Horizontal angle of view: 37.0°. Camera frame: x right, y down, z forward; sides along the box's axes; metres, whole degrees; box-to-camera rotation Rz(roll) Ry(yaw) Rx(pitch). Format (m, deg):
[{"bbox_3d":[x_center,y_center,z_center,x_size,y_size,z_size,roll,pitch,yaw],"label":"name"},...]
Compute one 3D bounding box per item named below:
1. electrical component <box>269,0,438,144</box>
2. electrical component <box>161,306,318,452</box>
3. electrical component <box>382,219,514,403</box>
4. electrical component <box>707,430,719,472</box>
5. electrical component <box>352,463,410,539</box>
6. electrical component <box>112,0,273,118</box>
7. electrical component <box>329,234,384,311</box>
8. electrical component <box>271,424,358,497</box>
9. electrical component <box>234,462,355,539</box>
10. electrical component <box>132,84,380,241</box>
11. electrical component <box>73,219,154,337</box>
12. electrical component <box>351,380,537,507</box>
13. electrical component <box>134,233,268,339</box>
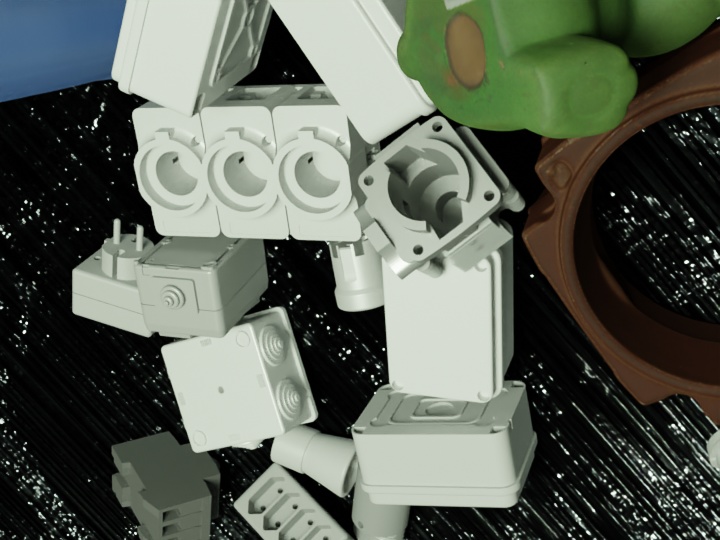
[{"bbox_3d":[0.010,-0.142,0.633,0.057,0.078,0.113,-28,103,33],"label":"electrical component"},{"bbox_3d":[-0.090,0.082,0.789,0.100,0.048,0.099,-16,93,28],"label":"electrical component"},{"bbox_3d":[0.059,0.025,0.710,0.078,0.057,0.113,5,117,19],"label":"electrical component"},{"bbox_3d":[0.244,0.114,0.616,0.080,0.051,0.080,-3,146,-2],"label":"electrical component"},{"bbox_3d":[0.016,0.179,0.812,0.043,0.043,0.081,14,119,14],"label":"electrical component"},{"bbox_3d":[-0.091,-0.162,0.645,0.056,0.108,0.108,24,121,5],"label":"electrical component"},{"bbox_3d":[0.000,0.000,0.732,0.040,0.040,0.046,-5,107,23],"label":"electrical component"},{"bbox_3d":[-0.034,0.139,0.814,0.065,0.044,0.044,19,121,17],"label":"electrical component"},{"bbox_3d":[-0.046,0.202,0.838,0.047,0.075,0.083,-45,65,-9],"label":"electrical component"},{"bbox_3d":[-0.066,-0.071,0.708,0.150,0.061,0.089,2,116,20],"label":"electrical component"},{"bbox_3d":[-0.171,-0.001,0.792,0.066,0.047,0.076,16,120,13],"label":"electrical component"},{"bbox_3d":[0.060,0.120,0.745,0.113,0.078,0.057,-4,111,23],"label":"electrical component"},{"bbox_3d":[-0.110,0.010,0.745,0.062,0.096,0.061,4,117,19],"label":"electrical component"}]
